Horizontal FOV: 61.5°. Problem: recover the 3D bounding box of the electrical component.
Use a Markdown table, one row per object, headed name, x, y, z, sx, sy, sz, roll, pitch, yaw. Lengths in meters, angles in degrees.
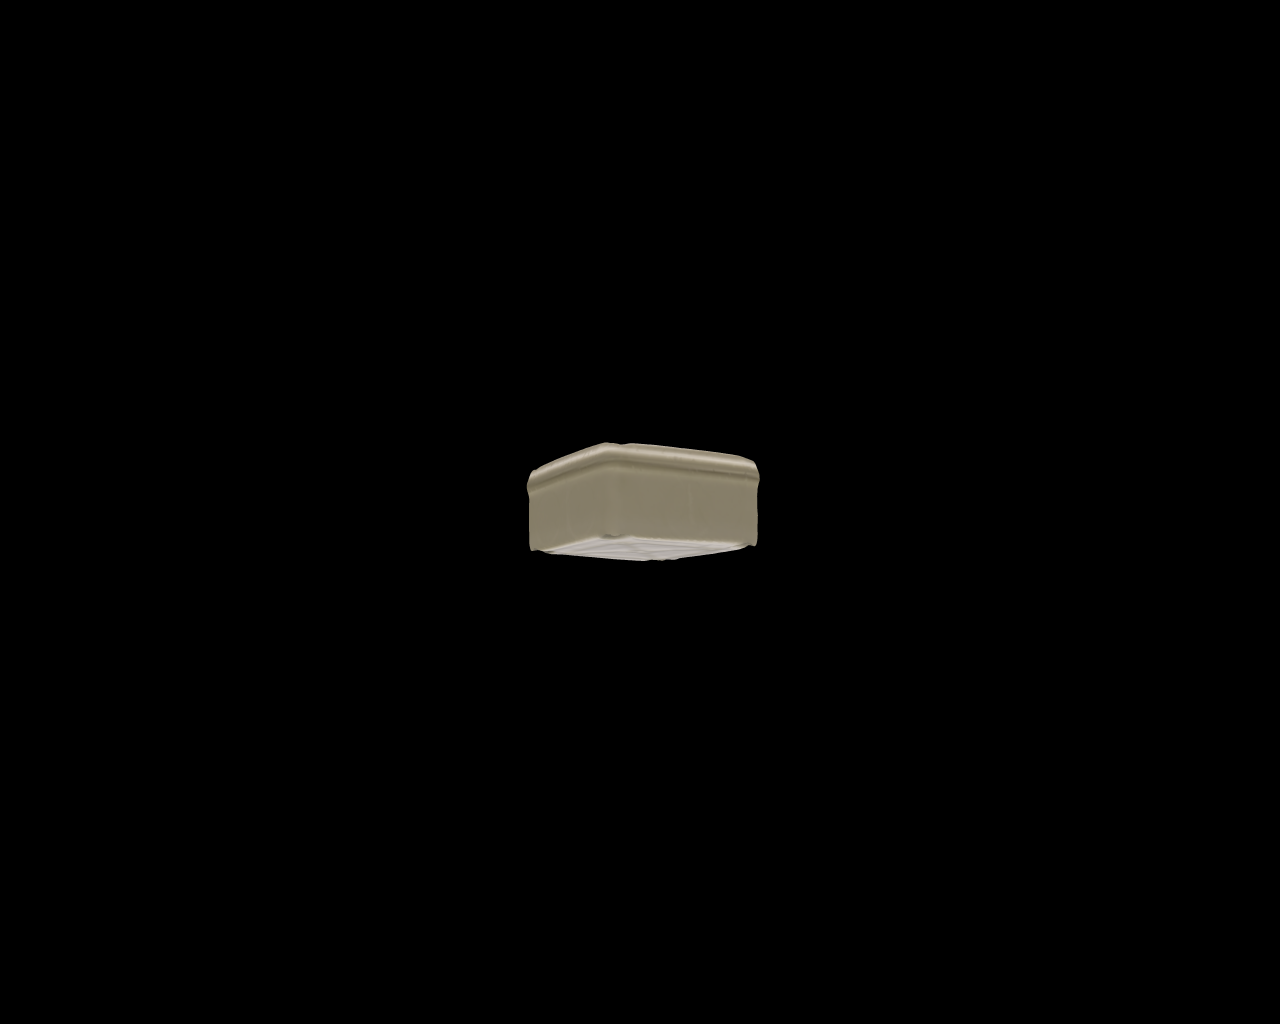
| name | x | y | z | sx | sy | sz | roll | pitch | yaw |
| --- | --- | --- | --- | --- | --- | --- | --- | --- | --- |
| electrical component | 0.001 | -0.003 | 0.650 | 0.109 | 0.056 | 0.108 | 5 | -10 | -32 |
